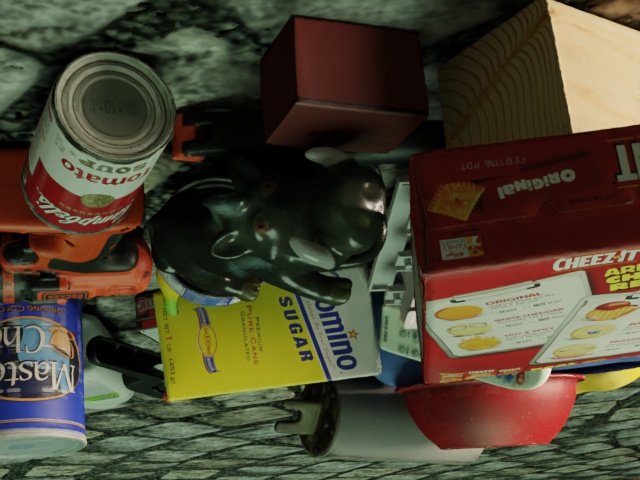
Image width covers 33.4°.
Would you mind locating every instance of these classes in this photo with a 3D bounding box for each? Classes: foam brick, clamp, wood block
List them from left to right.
[{"bbox_3d":[-0.127,0.122,1.005,0.164,0.036,0.210,0,162,-6],"label":"clamp"},{"bbox_3d":[-0.002,-0.057,0.659,0.171,0.039,0.120,4,161,-31],"label":"clamp"},{"bbox_3d":[0.012,-0.082,0.580,0.078,0.051,0.053,3,159,-23],"label":"foam brick"},{"bbox_3d":[0.180,-0.060,0.631,0.205,0.090,0.091,9,156,-34],"label":"wood block"}]

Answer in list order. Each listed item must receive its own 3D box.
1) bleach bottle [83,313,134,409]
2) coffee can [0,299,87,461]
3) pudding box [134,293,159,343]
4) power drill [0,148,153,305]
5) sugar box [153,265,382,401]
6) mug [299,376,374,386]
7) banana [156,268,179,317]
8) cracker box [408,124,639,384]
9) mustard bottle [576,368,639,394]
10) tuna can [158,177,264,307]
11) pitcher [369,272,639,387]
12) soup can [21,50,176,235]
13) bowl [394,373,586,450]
[{"bbox_3d":[-0.247,0.134,1.087,0.102,0.068,0.251,-3,162,-2],"label":"bleach bottle"},{"bbox_3d":[-0.247,0.104,0.884,0.103,0.140,0.103,-5,160,-2],"label":"coffee can"},{"bbox_3d":[-0.110,0.074,0.994,0.090,0.039,0.113,-9,158,12],"label":"pudding box"},{"bbox_3d":[-0.199,-0.003,0.733,0.184,0.057,0.188,-3,163,-18],"label":"power drill"},{"bbox_3d":[-0.042,0.075,0.878,0.176,0.093,0.048,-9,180,6],"label":"sugar box"},{"bbox_3d":[0.014,0.093,1.014,0.093,0.081,0.117,2,159,-19],"label":"mug"},{"bbox_3d":[-0.054,0.005,0.801,0.198,0.037,0.069,-17,136,28],"label":"banana"},{"bbox_3d":[0.133,0.013,0.583,0.164,0.072,0.213,-8,158,3],"label":"cracker box"},{"bbox_3d":[0.248,0.094,0.976,0.192,0.096,0.058,-26,129,37],"label":"mustard bottle"},{"bbox_3d":[-0.071,0.002,0.734,0.086,0.086,0.034,0,164,-15],"label":"tuna can"},{"bbox_3d":[0.157,0.060,0.891,0.243,0.149,0.144,-16,178,35],"label":"pitcher"},{"bbox_3d":[-0.126,-0.052,0.599,0.068,0.068,0.102,3,157,-23],"label":"soup can"},{"bbox_3d":[0.145,0.148,0.904,0.162,0.055,0.162,-3,168,-1],"label":"bowl"}]
